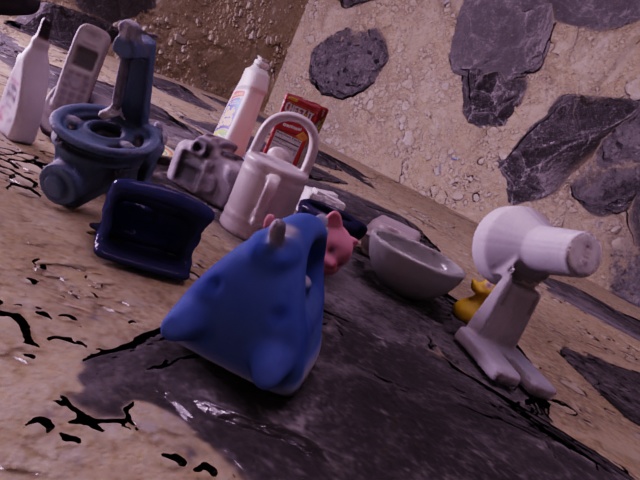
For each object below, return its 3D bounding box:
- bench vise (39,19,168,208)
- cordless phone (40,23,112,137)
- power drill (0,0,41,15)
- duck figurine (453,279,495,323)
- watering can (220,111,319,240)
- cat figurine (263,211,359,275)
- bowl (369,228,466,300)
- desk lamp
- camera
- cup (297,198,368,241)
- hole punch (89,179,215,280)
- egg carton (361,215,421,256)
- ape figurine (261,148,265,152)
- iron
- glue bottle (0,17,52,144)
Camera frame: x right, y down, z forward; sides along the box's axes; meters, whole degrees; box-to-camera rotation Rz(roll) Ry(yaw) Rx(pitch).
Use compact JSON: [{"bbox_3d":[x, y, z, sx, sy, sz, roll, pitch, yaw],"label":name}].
[{"bbox_3d":[-0.246,-0.154,0.700,0.122,0.220,0.207,22,13,-12],"label":"bench vise"},{"bbox_3d":[-0.344,-0.231,0.904,0.148,0.185,0.094,20,14,-18],"label":"cordless phone"},{"bbox_3d":[-0.466,-0.247,0.694,0.229,0.208,0.076,25,13,2],"label":"power drill"},{"bbox_3d":[0.279,0.102,0.929,0.104,0.086,0.077,25,13,1],"label":"duck figurine"},{"bbox_3d":[-0.071,-0.099,0.855,0.101,0.194,0.172,16,15,-31],"label":"watering can"},{"bbox_3d":[-0.017,0.011,0.684,0.128,0.118,0.067,21,13,-15],"label":"cat figurine"},{"bbox_3d":[0.144,0.049,0.921,0.167,0.075,0.167,23,13,-5],"label":"bowl"},{"bbox_3d":[0.278,0.068,0.778,0.118,0.213,0.203,20,13,-17],"label":"desk lamp"},{"bbox_3d":[-0.162,-0.121,0.985,0.143,0.101,0.137,29,14,21],"label":"camera"},{"bbox_3d":[0.007,0.003,0.812,0.118,0.095,0.091,14,16,-37],"label":"cup"},{"bbox_3d":[-0.174,-0.023,0.595,0.109,0.091,0.101,19,14,-23],"label":"hole punch"},{"bbox_3d":[0.137,0.003,1.105,0.107,0.069,0.150,27,13,10],"label":"egg carton"},{"bbox_3d":[-0.122,-0.153,1.206,0.077,0.092,0.076,28,13,14],"label":"ape figurine"},{"bbox_3d":[-0.031,0.033,0.519,0.118,0.141,0.259,26,13,7],"label":"iron"},{"bbox_3d":[-0.407,-0.227,0.802,0.077,0.173,0.037,33,15,34],"label":"glue bottle"}]
